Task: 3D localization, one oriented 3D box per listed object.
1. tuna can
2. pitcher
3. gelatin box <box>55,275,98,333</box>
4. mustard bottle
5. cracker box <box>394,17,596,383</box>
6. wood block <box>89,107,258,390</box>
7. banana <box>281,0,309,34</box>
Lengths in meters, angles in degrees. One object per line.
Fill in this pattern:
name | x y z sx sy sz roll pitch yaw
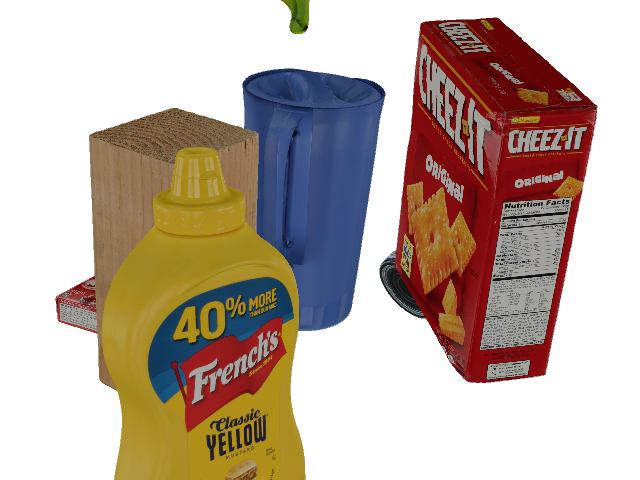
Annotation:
tuna can | 0.108 0.047 1.210 0.033 0.086 0.086 -41 21 -26
pitcher | -0.017 -0.035 1.029 0.149 0.243 0.145 -9 27 -28
gelatin box | -0.191 0.061 1.002 0.089 0.030 0.073 14 23 22
mustard bottle | -0.053 0.052 0.496 0.096 0.192 0.058 -14 22 -35
cracker box | 0.114 -0.030 0.768 0.072 0.214 0.164 -6 32 -14
wood block | -0.109 0.017 0.805 0.090 0.206 0.090 20 29 31
banana | -0.075 -0.181 0.670 0.198 0.069 0.037 20 -34 30
